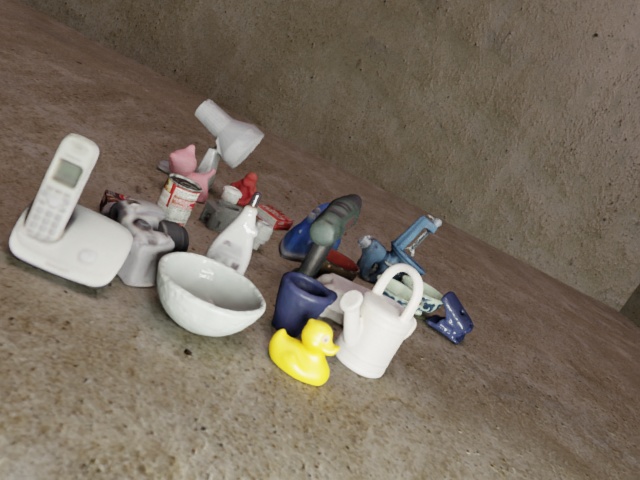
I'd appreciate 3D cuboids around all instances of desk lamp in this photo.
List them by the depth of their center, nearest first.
[{"bbox_3d":[-0.272,-0.233,1.457,0.203,0.213,0.118,28,15,-1],"label":"desk lamp"}]

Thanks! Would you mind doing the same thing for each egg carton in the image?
[{"bbox_3d":[0.053,0.126,1.130,0.150,0.069,0.107,24,15,-15],"label":"egg carton"}]

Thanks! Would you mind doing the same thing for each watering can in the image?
[{"bbox_3d":[0.105,0.128,0.969,0.100,0.194,0.173,36,17,27],"label":"watering can"}]

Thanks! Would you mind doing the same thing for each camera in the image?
[{"bbox_3d":[-0.268,-0.003,0.915,0.142,0.101,0.137,39,18,35],"label":"camera"}]

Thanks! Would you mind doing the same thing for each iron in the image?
[{"bbox_3d":[-0.010,-0.032,1.402,0.118,0.141,0.259,32,15,13],"label":"iron"}]

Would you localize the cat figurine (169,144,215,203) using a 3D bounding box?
[{"bbox_3d":[-0.307,-0.163,1.347,0.128,0.117,0.067,18,18,-34],"label":"cat figurine"}]

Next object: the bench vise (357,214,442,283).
[{"bbox_3d":[0.208,0.023,1.458,0.208,0.219,0.121,17,19,-38],"label":"bench vise"}]

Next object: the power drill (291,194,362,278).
[{"bbox_3d":[0.011,0.004,1.186,0.075,0.208,0.230,30,15,6],"label":"power drill"}]

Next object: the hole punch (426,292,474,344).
[{"bbox_3d":[0.326,0.185,1.383,0.101,0.091,0.109,34,16,19],"label":"hole punch"}]

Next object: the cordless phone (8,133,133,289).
[{"bbox_3d":[-0.318,-0.038,0.777,0.148,0.185,0.094,25,15,-14],"label":"cordless phone"}]

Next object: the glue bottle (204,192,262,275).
[{"bbox_3d":[-0.144,-0.008,1.015,0.078,0.173,0.037,27,15,-4],"label":"glue bottle"}]

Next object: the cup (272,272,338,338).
[{"bbox_3d":[-0.030,0.115,0.964,0.118,0.095,0.091,14,20,-43],"label":"cup"}]

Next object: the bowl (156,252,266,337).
[{"bbox_3d":[-0.169,0.090,0.835,0.167,0.074,0.167,27,15,-7],"label":"bowl"}]

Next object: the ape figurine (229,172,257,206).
[{"bbox_3d":[-0.196,-0.138,1.513,0.077,0.092,0.076,30,15,7],"label":"ape figurine"}]

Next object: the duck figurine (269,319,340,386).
[{"bbox_3d":[-0.019,0.157,0.861,0.104,0.086,0.078,30,15,7],"label":"duck figurine"}]
